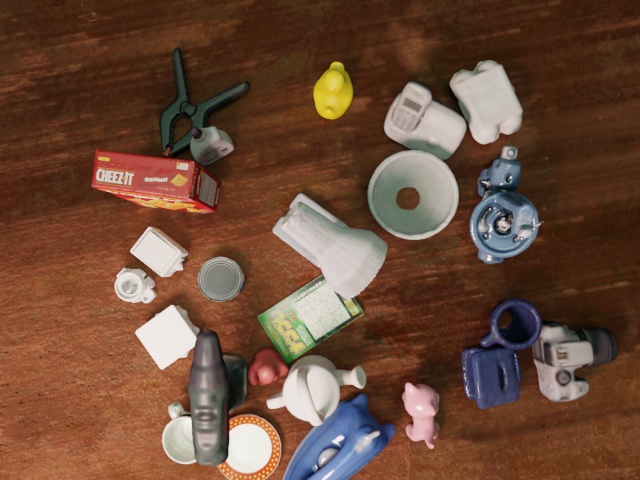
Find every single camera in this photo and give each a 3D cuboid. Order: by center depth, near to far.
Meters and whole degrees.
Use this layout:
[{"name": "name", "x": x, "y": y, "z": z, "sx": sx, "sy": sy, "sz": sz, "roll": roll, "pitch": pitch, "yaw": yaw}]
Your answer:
[{"name": "camera", "x": 0.473, "y": 0.217, "z": 1.050, "sx": 0.137, "sy": 0.101, "sz": 0.143, "roll": -7, "pitch": 87, "yaw": 1}]

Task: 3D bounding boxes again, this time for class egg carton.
[{"name": "egg carton", "x": 0.318, "y": -0.263, "z": 1.091, "sx": 0.107, "sy": 0.069, "sz": 0.150, "roll": -25, "pitch": 87, "yaw": 0}]

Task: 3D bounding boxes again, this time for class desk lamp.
[{"name": "desk lamp", "x": 0.009, "y": 0.004, "z": 1.011, "sx": 0.203, "sy": 0.213, "sz": 0.118, "roll": 36, "pitch": 88, "yaw": 3}]

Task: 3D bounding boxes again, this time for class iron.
[{"name": "iron", "x": 0.018, "y": 0.403, "z": 1.027, "sx": 0.258, "sy": 0.141, "sz": 0.118, "roll": -44, "pitch": 87, "yaw": -1}]

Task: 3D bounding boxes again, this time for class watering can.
[{"name": "watering can", "x": -0.008, "y": 0.262, "z": 1.008, "sx": 0.173, "sy": 0.194, "sz": 0.101, "roll": -40, "pitch": 87, "yaw": -1}]

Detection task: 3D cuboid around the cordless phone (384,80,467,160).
[{"name": "cordless phone", "x": 0.197, "y": -0.221, "z": 1.033, "sx": 0.147, "sy": 0.185, "sz": 0.094, "roll": 24, "pitch": 88, "yaw": 2}]

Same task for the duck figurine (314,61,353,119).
[{"name": "duck figurine", "x": 0.025, "y": -0.288, "z": 1.089, "sx": 0.077, "sy": 0.086, "sz": 0.105, "roll": 12, "pitch": 87, "yaw": 2}]

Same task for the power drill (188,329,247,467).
[{"name": "power drill", "x": -0.181, "y": 0.262, "z": 1.003, "sx": 0.075, "sy": 0.208, "sz": 0.230, "roll": -1, "pitch": 87, "yaw": 1}]

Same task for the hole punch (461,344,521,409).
[{"name": "hole punch", "x": 0.320, "y": 0.248, "z": 1.055, "sx": 0.101, "sy": 0.091, "sz": 0.109, "roll": -7, "pitch": 87, "yaw": 1}]

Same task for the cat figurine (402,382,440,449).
[{"name": "cat figurine", "x": 0.188, "y": 0.314, "z": 1.041, "sx": 0.067, "sy": 0.117, "sz": 0.128, "roll": -10, "pitch": 87, "yaw": 1}]

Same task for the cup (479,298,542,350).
[{"name": "cup", "x": 0.339, "y": 0.159, "z": 1.057, "sx": 0.118, "sy": 0.095, "sz": 0.092, "roll": -32, "pitch": 87, "yaw": -1}]

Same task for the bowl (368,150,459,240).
[{"name": "bowl", "x": 0.172, "y": -0.082, "z": 1.082, "sx": 0.167, "sy": 0.074, "sz": 0.167, "roll": 0, "pitch": 87, "yaw": 1}]

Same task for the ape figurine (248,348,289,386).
[{"name": "ape figurine", "x": -0.097, "y": 0.242, "z": 1.061, "sx": 0.078, "sy": 0.092, "sz": 0.076, "roll": 2, "pitch": 87, "yaw": 1}]

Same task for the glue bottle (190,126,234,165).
[{"name": "glue bottle", "x": -0.207, "y": -0.180, "z": 1.043, "sx": 0.078, "sy": 0.173, "sz": 0.037, "roll": -28, "pitch": 87, "yaw": 0}]

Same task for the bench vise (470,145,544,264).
[{"name": "bench vise", "x": 0.320, "y": -0.064, "z": 1.006, "sx": 0.121, "sy": 0.219, "sz": 0.207, "roll": -12, "pitch": 87, "yaw": 1}]
